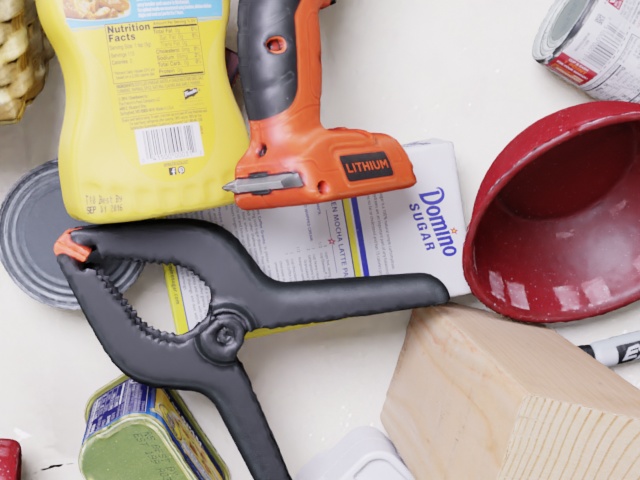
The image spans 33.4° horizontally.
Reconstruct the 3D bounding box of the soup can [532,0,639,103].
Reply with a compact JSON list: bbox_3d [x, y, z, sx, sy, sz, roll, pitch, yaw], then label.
[{"bbox_3d":[0.183,-0.107,0.618,0.102,0.068,0.068,29,94,-10],"label":"soup can"}]

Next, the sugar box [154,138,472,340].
[{"bbox_3d":[-0.004,0.001,0.624,0.176,0.048,0.093,-11,101,-9],"label":"sugar box"}]

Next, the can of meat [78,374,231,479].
[{"bbox_3d":[-0.094,0.133,0.613,0.057,0.084,0.102,-32,102,-1],"label":"can of meat"}]

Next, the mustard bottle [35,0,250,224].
[{"bbox_3d":[-0.091,-0.108,0.532,0.096,0.058,0.191,-10,99,-24],"label":"mustard bottle"}]

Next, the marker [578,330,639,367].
[{"bbox_3d":[0.202,0.066,0.673,0.121,0.020,0.020,-13,100,-5],"label":"marker"}]

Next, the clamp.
[{"bbox_3d":[-0.052,0.060,0.580,0.210,0.036,0.164,23,91,-10],"label":"clamp"}]

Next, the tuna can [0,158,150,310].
[{"bbox_3d":[-0.139,-0.005,0.611,0.086,0.034,0.086,-1,99,-7],"label":"tuna can"}]

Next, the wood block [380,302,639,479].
[{"bbox_3d":[0.104,0.101,0.571,0.090,0.206,0.090,15,97,-10],"label":"wood block"}]

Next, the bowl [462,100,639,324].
[{"bbox_3d":[0.151,-0.025,0.612,0.162,0.055,0.162,-9,136,-9],"label":"bowl"}]

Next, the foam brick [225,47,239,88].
[{"bbox_3d":[-0.081,-0.078,0.597,0.051,0.053,0.078,24,94,-10],"label":"foam brick"}]

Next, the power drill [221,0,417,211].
[{"bbox_3d":[0.001,-0.114,0.550,0.184,0.057,0.187,-14,96,-49],"label":"power drill"}]

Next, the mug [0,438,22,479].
[{"bbox_3d":[-0.215,0.161,0.607,0.081,0.093,0.117,4,129,-13],"label":"mug"}]
